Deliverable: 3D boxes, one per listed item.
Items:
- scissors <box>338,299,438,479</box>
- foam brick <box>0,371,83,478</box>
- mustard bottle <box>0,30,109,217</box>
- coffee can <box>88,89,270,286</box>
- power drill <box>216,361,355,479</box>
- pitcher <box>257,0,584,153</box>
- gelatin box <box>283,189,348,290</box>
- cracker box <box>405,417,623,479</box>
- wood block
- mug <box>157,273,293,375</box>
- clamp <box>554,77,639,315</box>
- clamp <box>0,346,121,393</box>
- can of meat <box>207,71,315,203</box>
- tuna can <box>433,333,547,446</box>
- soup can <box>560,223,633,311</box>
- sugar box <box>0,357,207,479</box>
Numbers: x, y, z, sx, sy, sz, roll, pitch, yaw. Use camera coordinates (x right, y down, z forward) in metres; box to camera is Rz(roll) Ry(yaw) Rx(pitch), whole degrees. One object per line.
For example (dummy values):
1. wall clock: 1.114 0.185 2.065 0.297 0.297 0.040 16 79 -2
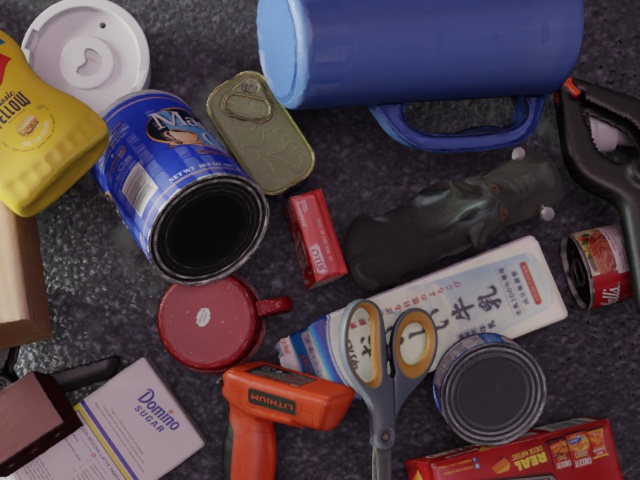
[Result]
1. scissors: 0.063 0.140 0.835 0.096 0.016 0.202 -16 96 -28
2. foam brick: -0.241 0.148 0.853 0.078 0.053 0.051 -34 78 -3
3. mustard bottle: -0.261 -0.112 0.822 0.191 0.058 0.096 42 72 5
4. coffee can: -0.117 -0.044 0.859 0.103 0.102 0.140 -38 47 -4
5. power drill: -0.026 0.202 0.850 0.185 0.057 0.188 14 98 23
6. pitcher: 0.079 -0.160 0.861 0.242 0.145 0.149 -10 57 -20
7. gelatin box: -0.006 0.001 0.895 0.030 0.089 0.073 -16 86 -7
8. cracker box: 0.174 0.267 0.872 0.164 0.072 0.214 -11 85 -17
9. wood block: -0.285 -0.017 0.873 0.090 0.091 0.206 -11 74 -4
10. mug: -0.080 0.065 0.892 0.117 0.081 0.093 -9 85 -2
11. clamp: 0.261 -0.045 0.876 0.164 0.036 0.210 -43 79 -14
12. clamp: -0.268 0.113 0.906 0.171 0.039 0.120 -38 74 -6
13. can of meat: -0.049 -0.084 0.905 0.057 0.084 0.102 -33 86 -4
14. tuna can: 0.134 0.118 0.849 0.086 0.034 0.086 -2 102 -7
15. soup can: 0.266 0.015 0.911 0.102 0.068 0.068 -14 85 -3
16. sugar box: -0.192 0.185 0.897 0.176 0.048 0.093 -35 86 -7
